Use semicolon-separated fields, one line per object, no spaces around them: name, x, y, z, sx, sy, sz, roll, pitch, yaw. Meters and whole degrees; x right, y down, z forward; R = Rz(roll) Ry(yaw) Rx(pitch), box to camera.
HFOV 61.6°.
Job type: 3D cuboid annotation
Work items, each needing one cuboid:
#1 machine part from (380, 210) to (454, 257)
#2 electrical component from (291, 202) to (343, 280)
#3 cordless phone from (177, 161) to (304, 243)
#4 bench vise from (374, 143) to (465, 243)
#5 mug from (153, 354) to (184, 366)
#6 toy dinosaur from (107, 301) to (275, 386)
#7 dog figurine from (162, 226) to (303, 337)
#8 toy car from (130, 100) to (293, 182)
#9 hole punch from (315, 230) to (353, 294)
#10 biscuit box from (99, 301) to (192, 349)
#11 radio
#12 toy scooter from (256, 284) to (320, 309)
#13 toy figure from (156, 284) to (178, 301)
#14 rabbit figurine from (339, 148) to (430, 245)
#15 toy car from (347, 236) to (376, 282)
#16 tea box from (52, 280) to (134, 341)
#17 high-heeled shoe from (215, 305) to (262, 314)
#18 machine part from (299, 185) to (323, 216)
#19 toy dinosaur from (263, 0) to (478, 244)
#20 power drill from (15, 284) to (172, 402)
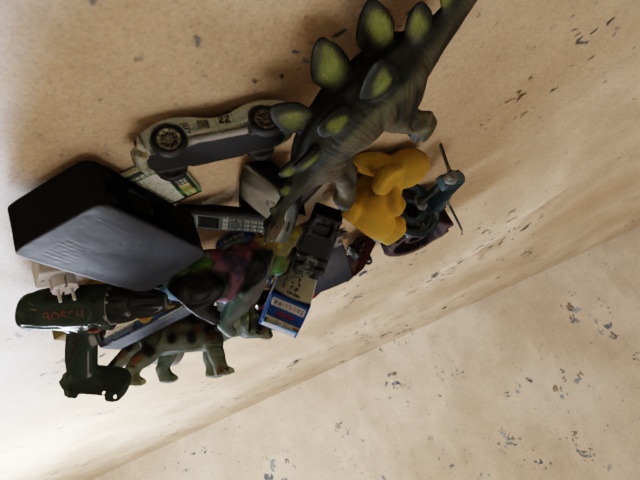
machine part;0.224;-0.021;1.271;0.179;0.056;0.179;-21;160;-8
electrical component;-0.002;-0.003;0.950;0.134;0.058;0.114;-74;-173;-75
cordless phone;-0.124;-0.058;0.797;0.184;0.089;0.146;1;154;-11
bench vise;0.209;-0.074;1.043;0.224;0.129;0.240;-14;163;-27
mug;-0.387;0.250;1.245;0.110;0.081;0.107;-27;148;26
toy dinosaur;-0.295;0.202;1.137;0.405;0.192;0.131;-4;163;-7
dog figurine;-0.130;0.033;0.883;0.219;0.109;0.191;-51;140;-10
toy car;-0.127;-0.123;0.653;0.202;0.056;0.073;-16;163;-18
hole punch;0.007;0.051;1.169;0.142;0.092;0.115;-20;155;-2
biscuit box;-0.343;0.149;1.054;0.203;0.059;0.062;-27;162;10
radio;-0.266;-0.009;0.707;0.131;0.073;0.229;-30;155;12
toy scooter;-0.067;0.127;1.286;0.184;0.075;0.135;-22;159;2
toy figure;-0.233;0.072;0.969;0.089;0.082;0.180;-25;157;10
rabbit figurine;0.111;-0.097;0.931;0.173;0.122;0.162;-44;145;12
toy car;0.092;0.032;1.257;0.089;0.053;0.202;-33;162;-19
tea box;-0.371;0.114;0.936;0.170;0.068;0.098;-26;158;9
high-heeled shoe;-0.235;0.180;1.289;0.249;0.086;0.145;5;-167;-11
machine part;-0.009;-0.092;0.880;0.084;0.039;0.139;-16;157;-43
toy dinosaur;0.067;-0.173;0.630;0.471;0.105;0.198;-50;158;14
power drill;-0.349;0.160;0.851;0.232;0.086;0.207;4;126;-3
